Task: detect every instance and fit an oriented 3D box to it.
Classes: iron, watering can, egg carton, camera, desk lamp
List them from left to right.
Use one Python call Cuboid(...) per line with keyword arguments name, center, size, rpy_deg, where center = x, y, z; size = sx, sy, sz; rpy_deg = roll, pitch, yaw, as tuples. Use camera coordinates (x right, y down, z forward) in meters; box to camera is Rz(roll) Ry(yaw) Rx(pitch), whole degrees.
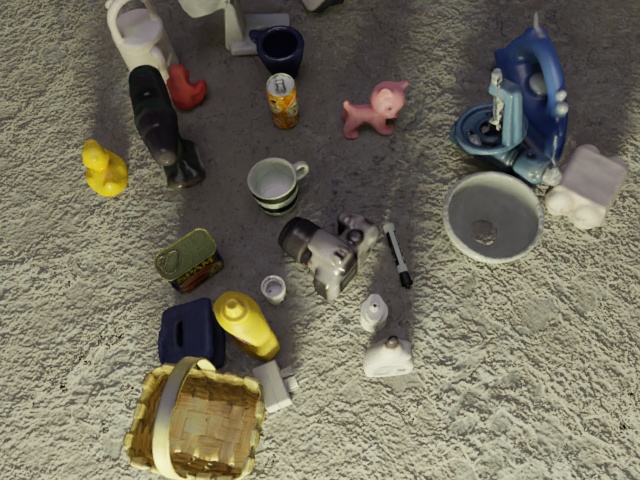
Cuboid(name="watering can", center=(-0.350, -0.396, 1.095), size=(0.172, 0.194, 0.101), rpy_deg=(27, 70, 14))
Cuboid(name="desk lamp", center=(-0.168, -0.470, 1.108), size=(0.203, 0.214, 0.118), rpy_deg=(-3, 66, 2))
Cuboid(name="camera", center=(0.009, 0.003, 0.955), size=(0.136, 0.101, 0.143), rpy_deg=(34, 72, 16))
Cuboid(name="iron", center=(0.405, -0.276, 1.037), size=(0.118, 0.141, 0.258), rpy_deg=(-10, 66, -2))
Cuboid(name="egg carton", center=(0.460, -0.094, 0.994), size=(0.107, 0.069, 0.150), rpy_deg=(30, 71, 15))

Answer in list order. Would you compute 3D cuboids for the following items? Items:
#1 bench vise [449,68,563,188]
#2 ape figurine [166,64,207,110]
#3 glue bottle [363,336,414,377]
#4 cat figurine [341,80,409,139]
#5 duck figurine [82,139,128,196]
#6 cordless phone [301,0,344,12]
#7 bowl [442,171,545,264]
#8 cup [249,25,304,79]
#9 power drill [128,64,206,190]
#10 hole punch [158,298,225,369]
Cuboid(name="bench vise", center=(0.324, -0.184, 0.957), size=(0.207, 0.220, 0.121), rpy_deg=(25, 70, 13))
Cuboid(name="ape figurine", center=(-0.264, -0.302, 1.106), size=(0.077, 0.092, 0.076), rpy_deg=(24, 70, 13))
Cuboid(name="glue bottle", center=(0.103, 0.167, 0.839), size=(0.078, 0.173, 0.037), rpy_deg=(-4, 66, 1))
Cuboid(name="cat figurine", center=(0.102, -0.248, 1.051), size=(0.128, 0.118, 0.067), rpy_deg=(-8, 66, -1))
Cuboid(name="duck figurine", center=(-0.399, -0.137, 1.043), size=(0.077, 0.086, 0.104), rpy_deg=(-26, 68, -8))
Cuboid(name="cordless phone", center=(-0.009, -0.577, 1.163), size=(0.094, 0.185, 0.147), rpy_deg=(-23, 67, -7))
Cuboid(name="bowl", center=(0.286, -0.028, 0.970), size=(0.167, 0.075, 0.167), rpy_deg=(-1, 66, 2))
Cuboid(name="cup", center=(-0.085, -0.359, 1.121), size=(0.117, 0.095, 0.092), rpy_deg=(28, 71, 14))
Cuboid(name="power drill", center=(-0.263, -0.178, 0.988), size=(0.075, 0.208, 0.229), rpy_deg=(-21, 67, -6))
Cuboid(name="hole punch", center=(-0.207, 0.155, 0.904), size=(0.101, 0.091, 0.108), rpy_deg=(-8, 66, -1))
